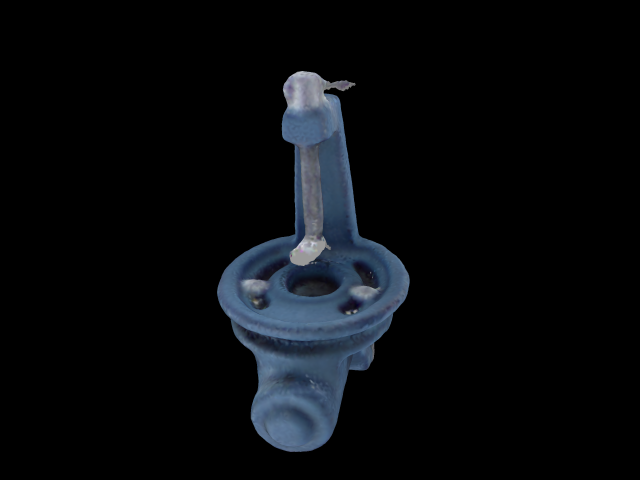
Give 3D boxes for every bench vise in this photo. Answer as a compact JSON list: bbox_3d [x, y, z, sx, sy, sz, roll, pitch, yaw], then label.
[{"bbox_3d":[-0.008,0.002,0.399,0.121,0.220,0.207,-1,11,-6],"label":"bench vise"}]
